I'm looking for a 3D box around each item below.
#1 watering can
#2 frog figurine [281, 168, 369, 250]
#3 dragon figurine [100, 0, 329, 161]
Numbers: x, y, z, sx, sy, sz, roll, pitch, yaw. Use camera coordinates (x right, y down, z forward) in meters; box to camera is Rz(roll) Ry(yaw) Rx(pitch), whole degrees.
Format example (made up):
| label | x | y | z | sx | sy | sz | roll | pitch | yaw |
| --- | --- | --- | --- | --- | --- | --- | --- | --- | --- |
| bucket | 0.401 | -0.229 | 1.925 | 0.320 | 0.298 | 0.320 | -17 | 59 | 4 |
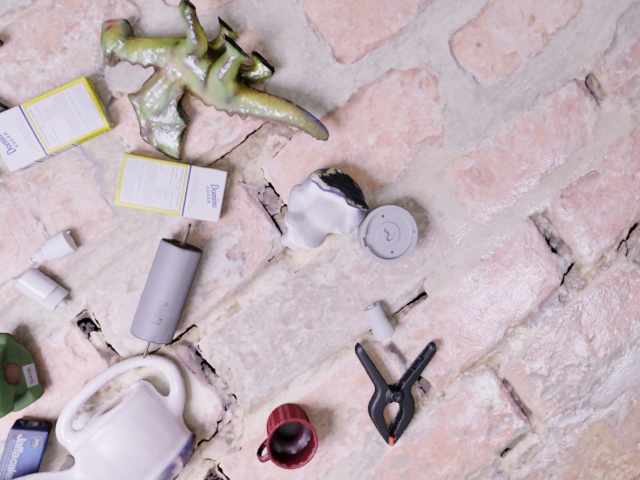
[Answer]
| label | x | y | z | sx | sy | sz | roll | pitch | yaw |
| --- | --- | --- | --- | --- | --- | --- | --- | --- | --- |
| watering can | -0.356 | 0.359 | 0.859 | 0.352 | 0.103 | 0.223 | -43 | 99 | -24 |
| frog figurine | 0.003 | -0.047 | 0.935 | 0.137 | 0.126 | 0.156 | 21 | 127 | -20 |
| dragon figurine | -0.204 | -0.244 | 0.887 | 0.408 | 0.124 | 0.241 | 44 | 103 | -8 |
